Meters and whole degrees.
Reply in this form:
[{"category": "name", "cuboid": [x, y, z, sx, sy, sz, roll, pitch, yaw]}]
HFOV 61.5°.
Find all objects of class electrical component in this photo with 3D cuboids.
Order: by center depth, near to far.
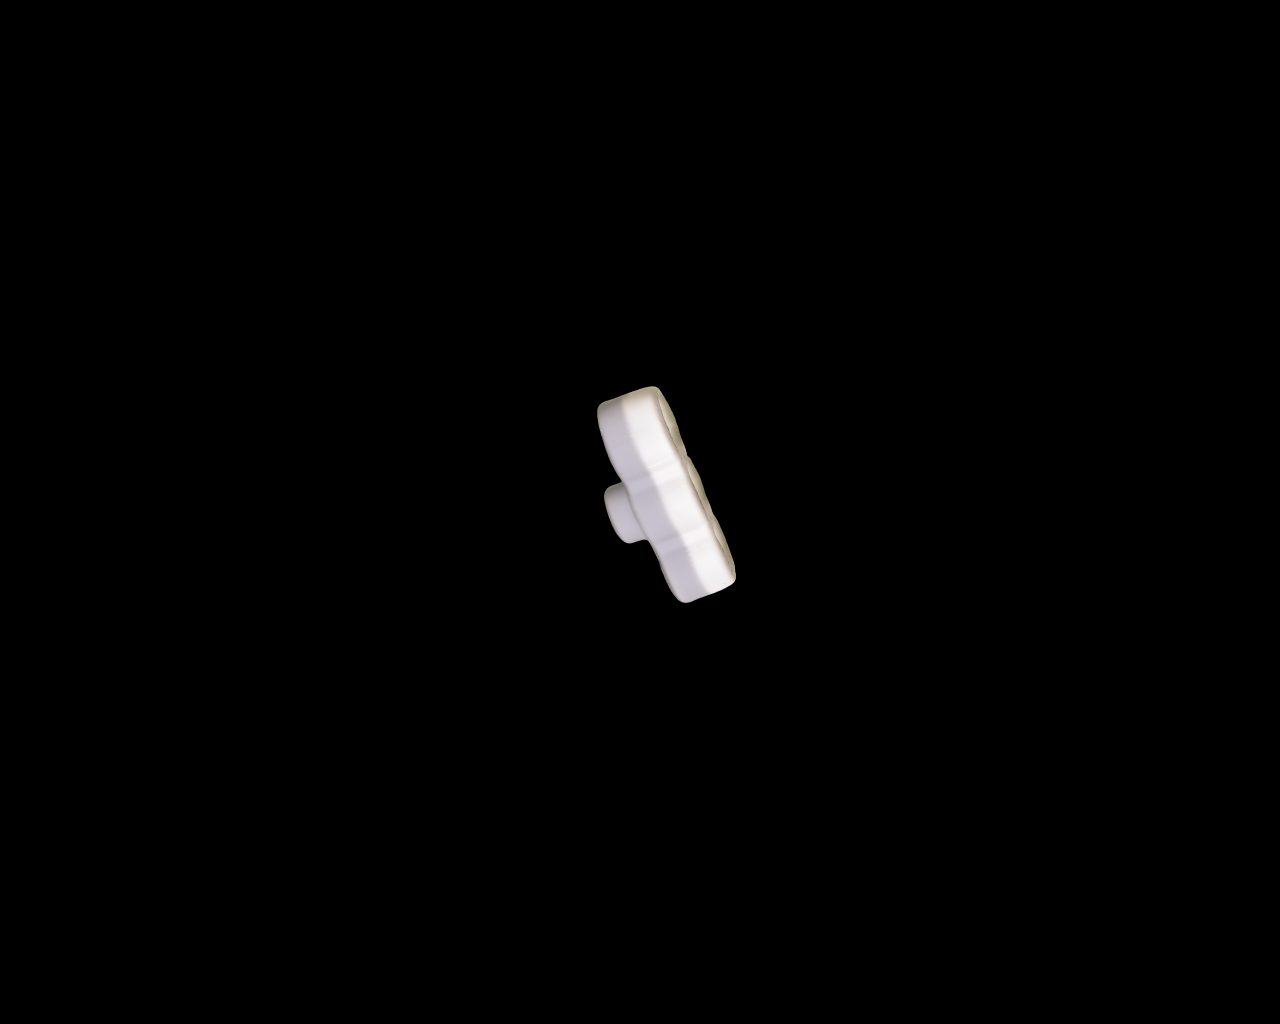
[{"category": "electrical component", "cuboid": [0.001, -0.003, 0.650, 0.074, 0.138, 0.052, -20, 24, 9]}]
